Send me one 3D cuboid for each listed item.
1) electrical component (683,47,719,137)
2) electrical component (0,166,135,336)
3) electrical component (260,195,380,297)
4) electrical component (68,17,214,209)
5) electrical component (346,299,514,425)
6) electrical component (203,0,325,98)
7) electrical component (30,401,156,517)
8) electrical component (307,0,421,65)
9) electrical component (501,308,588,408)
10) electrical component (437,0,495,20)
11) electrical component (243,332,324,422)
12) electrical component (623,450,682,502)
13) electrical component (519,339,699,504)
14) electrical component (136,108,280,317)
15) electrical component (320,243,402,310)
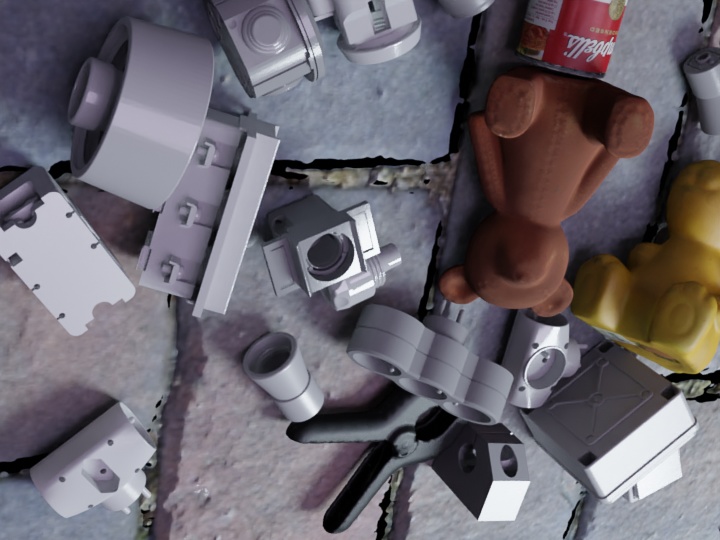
[{"bbox_3d":[0.289,-0.147,0.874,0.044,0.044,0.065,-38,121,-6],"label":"electrical component"},{"bbox_3d":[-0.190,-0.014,0.672,0.050,0.056,0.089,-37,126,-7],"label":"electrical component"},{"bbox_3d":[-0.032,-0.020,0.750,0.081,0.064,0.042,-23,124,-16],"label":"electrical component"},{"bbox_3d":[-0.136,-0.096,0.631,0.060,0.108,0.108,17,105,-27],"label":"electrical component"},{"bbox_3d":[0.061,0.059,0.837,0.138,0.052,0.073,29,69,-20],"label":"electrical component"},{"bbox_3d":[-0.058,-0.147,0.662,0.051,0.080,0.080,-27,124,-8],"label":"electrical component"},{"bbox_3d":[-0.179,0.145,0.766,0.077,0.043,0.079,-37,126,-7],"label":"electrical component"},{"bbox_3d":[0.007,-0.170,0.697,0.078,0.058,0.057,-20,125,-1],"label":"electrical component"},{"bbox_3d":[0.160,0.073,0.912,0.079,0.044,0.077,2,113,-29],"label":"electrical component"},{"bbox_3d":[0.065,-0.203,0.721,0.045,0.045,0.055,-43,127,-3],"label":"electrical component"},{"bbox_3d":[-0.054,0.083,0.805,0.044,0.044,0.065,-36,130,-8],"label":"electrical component"},{"bbox_3d":[0.258,0.159,0.999,0.062,0.061,0.096,-24,123,-16],"label":"electrical component"},{"bbox_3d":[0.214,0.129,0.931,0.109,0.109,0.056,-37,123,-7],"label":"electrical component"},{"bbox_3d":[-0.100,-0.042,0.700,0.063,0.078,0.121,16,107,-10],"label":"electrical component"},{"bbox_3d":[0.000,0.000,0.790,0.062,0.043,0.043,-25,124,-17],"label":"electrical component"}]
